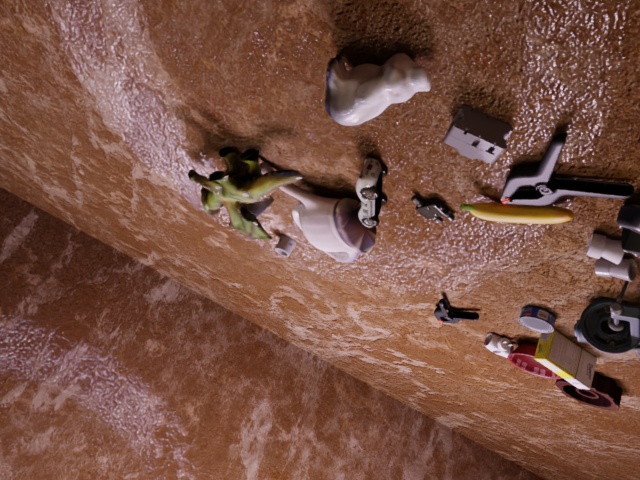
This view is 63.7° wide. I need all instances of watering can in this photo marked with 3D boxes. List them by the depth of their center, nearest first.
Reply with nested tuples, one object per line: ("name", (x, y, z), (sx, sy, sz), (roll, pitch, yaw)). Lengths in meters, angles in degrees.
("watering can", (0.004, -0.064, 1.269), (0.224, 0.106, 0.342), (-2, 134, 49))

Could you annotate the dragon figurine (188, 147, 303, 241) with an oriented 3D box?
("dragon figurine", (-0.178, -0.097, 1.284), (0.412, 0.124, 0.237), (15, 141, 36))

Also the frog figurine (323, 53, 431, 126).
("frog figurine", (0.090, -0.232, 0.805), (0.160, 0.122, 0.138), (13, -173, 9))
